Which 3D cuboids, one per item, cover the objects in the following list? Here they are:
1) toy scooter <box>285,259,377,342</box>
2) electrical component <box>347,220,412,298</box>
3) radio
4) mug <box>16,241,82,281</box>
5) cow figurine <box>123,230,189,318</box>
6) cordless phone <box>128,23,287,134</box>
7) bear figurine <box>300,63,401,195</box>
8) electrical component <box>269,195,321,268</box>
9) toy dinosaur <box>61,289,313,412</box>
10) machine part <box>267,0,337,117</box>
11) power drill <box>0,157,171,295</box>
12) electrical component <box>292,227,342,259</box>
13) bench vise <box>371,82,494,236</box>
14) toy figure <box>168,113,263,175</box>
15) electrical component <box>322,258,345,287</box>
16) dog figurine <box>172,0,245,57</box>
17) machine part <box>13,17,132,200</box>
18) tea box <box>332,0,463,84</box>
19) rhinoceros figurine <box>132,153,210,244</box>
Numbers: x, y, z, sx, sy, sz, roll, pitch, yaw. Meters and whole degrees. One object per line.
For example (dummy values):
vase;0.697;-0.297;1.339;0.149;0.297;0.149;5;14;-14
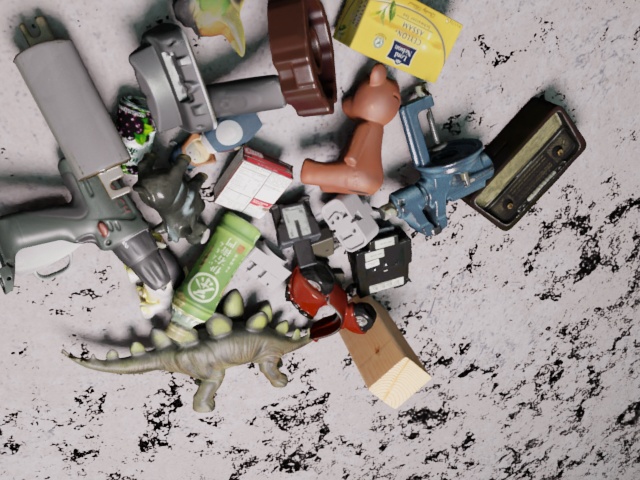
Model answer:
toy scooter;0.001;0.124;0.986;0.184;0.075;0.135;42;122;-12
electrical component;0.113;0.031;1.013;0.115;0.058;0.134;-14;122;-14
radio;0.372;-0.135;0.999;0.131;0.073;0.229;34;104;-32
mug;-0.406;0.007;0.803;0.107;0.081;0.109;-25;121;-13
cow figurine;-0.268;0.040;0.876;0.098;0.068;0.167;-17;126;-16
cordless phone;-0.143;-0.220;0.719;0.184;0.089;0.146;-5;124;14
bear figurine;0.055;-0.173;0.855;0.132;0.120;0.195;7;92;22
electrical component;-0.036;-0.011;0.904;0.075;0.048;0.119;-18;82;-11
toy dinosaur;-0.201;0.199;0.976;0.471;0.105;0.198;-11;115;-24
machine part;-0.022;-0.255;0.731;0.056;0.179;0.179;-7;124;14
power drill;-0.341;0.000;0.742;0.207;0.086;0.232;-25;91;-28
electrical component;-0.003;-0.002;0.964;0.102;0.045;0.078;-23;152;-3
bench vise;0.179;-0.137;0.903;0.224;0.129;0.240;-21;113;-1
toy figure;-0.163;-0.152;0.812;0.154;0.058;0.064;-32;86;2
electrical component;0.017;0.076;1.026;0.063;0.021;0.093;0;118;-20
dog figurine;-0.101;-0.356;0.689;0.192;0.109;0.218;-15;127;-14
machine part;-0.321;-0.167;0.703;0.079;0.079;0.243;-24;104;-5
tea box;0.116;-0.310;0.800;0.169;0.068;0.098;8;117;-32
rhinoceros figurine;-0.212;-0.054;0.806;0.073;0.112;0.190;2;159;7
